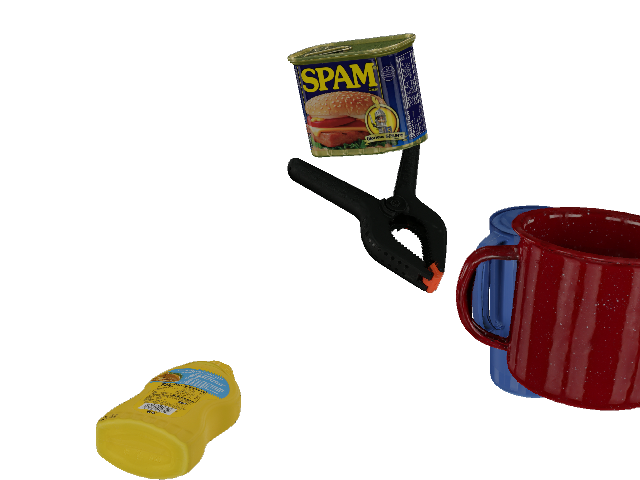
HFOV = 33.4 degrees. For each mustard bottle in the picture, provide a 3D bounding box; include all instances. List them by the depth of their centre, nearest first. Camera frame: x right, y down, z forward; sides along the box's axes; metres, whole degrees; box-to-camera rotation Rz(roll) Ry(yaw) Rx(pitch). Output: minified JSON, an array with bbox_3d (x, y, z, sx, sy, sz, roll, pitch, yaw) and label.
[{"bbox_3d":[-0.131,0.162,1.037,0.096,0.058,0.191,8,18,18],"label":"mustard bottle"}]

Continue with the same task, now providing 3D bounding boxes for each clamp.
[{"bbox_3d":[0.065,-0.030,1.152,0.164,0.210,0.036,-9,-36,-19],"label":"clamp"}]

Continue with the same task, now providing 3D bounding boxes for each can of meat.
[{"bbox_3d":[0.031,-0.115,0.852,0.102,0.084,0.057,0,21,33],"label":"can of meat"}]

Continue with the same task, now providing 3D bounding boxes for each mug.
[{"bbox_3d":[0.127,0.033,0.544,0.117,0.081,0.093,5,17,2],"label":"mug"}]

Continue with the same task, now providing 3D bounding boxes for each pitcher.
[{"bbox_3d":[0.277,0.084,1.421,0.149,0.243,0.145,4,20,11],"label":"pitcher"}]
